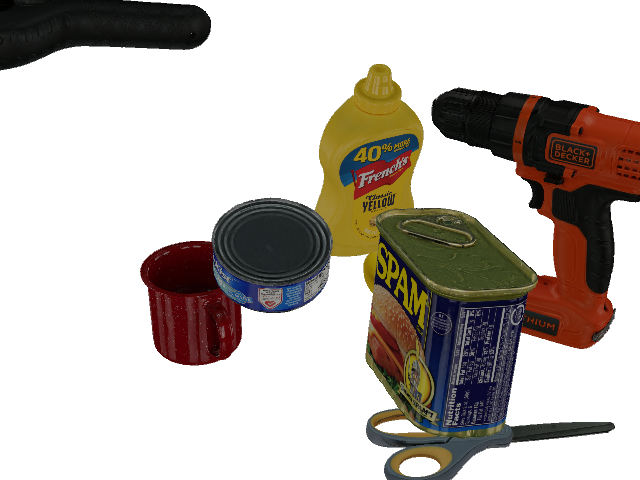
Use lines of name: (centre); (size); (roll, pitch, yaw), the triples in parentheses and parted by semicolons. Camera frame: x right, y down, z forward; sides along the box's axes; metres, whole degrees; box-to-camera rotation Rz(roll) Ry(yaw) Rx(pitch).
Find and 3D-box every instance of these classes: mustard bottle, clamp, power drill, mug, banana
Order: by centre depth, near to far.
clamp: (-0.161, -0.132, 0.603); (0.171, 0.039, 0.120); (-10, 31, -27)
power drill: (0.166, -0.019, 0.818); (0.185, 0.188, 0.057); (17, 34, 26)
mug: (-0.106, 0.063, 0.953); (0.093, 0.081, 0.117); (-18, 35, -27)
mustard bottle: (0.045, -0.074, 0.961); (0.096, 0.192, 0.058); (-14, 46, -19)
banana: (0.093, 0.056, 1.169); (0.069, 0.037, 0.198); (4, 20, -36)

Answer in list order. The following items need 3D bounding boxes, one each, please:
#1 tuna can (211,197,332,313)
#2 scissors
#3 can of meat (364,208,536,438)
tuna can: (-0.035, 0.010, 0.765); (0.086, 0.086, 0.034); (0, -44, -5)
scissors: (0.135, 0.168, 0.851); (0.202, 0.016, 0.096); (4, 32, 8)
can of meat: (0.062, 0.040, 0.547); (0.057, 0.084, 0.102); (-3, 24, -17)
